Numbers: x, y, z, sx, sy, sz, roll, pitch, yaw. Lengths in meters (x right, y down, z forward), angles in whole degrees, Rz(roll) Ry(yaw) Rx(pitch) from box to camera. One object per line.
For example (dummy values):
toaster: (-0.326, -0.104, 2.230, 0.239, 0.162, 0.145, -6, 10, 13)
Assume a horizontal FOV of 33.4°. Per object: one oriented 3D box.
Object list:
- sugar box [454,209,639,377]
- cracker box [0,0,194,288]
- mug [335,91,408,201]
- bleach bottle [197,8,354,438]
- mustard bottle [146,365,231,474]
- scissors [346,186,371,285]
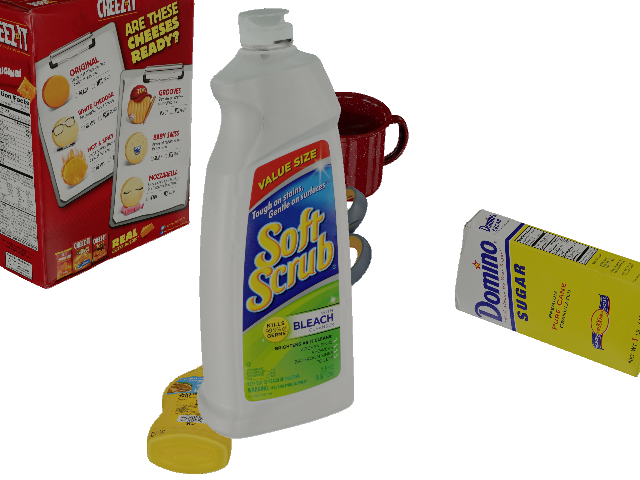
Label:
sugar box: (0.207, 0.044, 0.937, 0.176, 0.093, 0.048, 18, 35, 25)
cracker box: (-0.177, -0.092, 0.825, 0.072, 0.214, 0.163, 20, 30, 30)
mug: (0.035, -0.096, 1.083, 0.117, 0.081, 0.093, -14, 39, -20)
bleach bottle: (-0.033, -0.011, 0.647, 0.102, 0.251, 0.068, -11, 21, -21)
mustard bottle: (-0.148, 0.206, 1.302, 0.096, 0.058, 0.191, 3, 24, 2)
scissors: (-0.025, 0.043, 0.878, 0.016, 0.202, 0.096, 28, 19, -37)
